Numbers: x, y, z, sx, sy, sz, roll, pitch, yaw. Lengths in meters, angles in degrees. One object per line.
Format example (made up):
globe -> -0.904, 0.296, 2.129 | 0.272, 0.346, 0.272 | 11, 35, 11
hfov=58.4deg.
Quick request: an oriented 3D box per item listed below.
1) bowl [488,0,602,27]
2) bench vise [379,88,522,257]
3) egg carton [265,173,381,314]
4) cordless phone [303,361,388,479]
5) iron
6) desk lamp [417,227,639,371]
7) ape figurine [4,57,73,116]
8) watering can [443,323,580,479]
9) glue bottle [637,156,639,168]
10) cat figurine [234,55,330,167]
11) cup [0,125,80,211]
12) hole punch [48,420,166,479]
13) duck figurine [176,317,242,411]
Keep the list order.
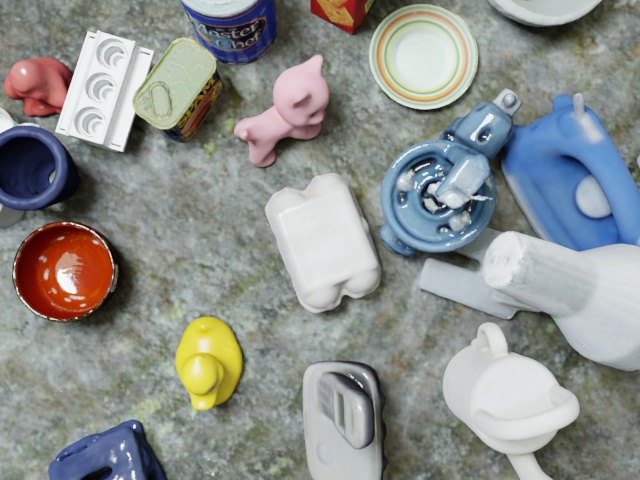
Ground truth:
bowl -> 0.258, -0.326, 0.684 | 0.167, 0.074, 0.167 | 0, 87, -1
bench vise -> 0.138, -0.081, 0.596 | 0.121, 0.219, 0.207 | 19, 87, 0
egg carton -> 0.006, 0.002, 0.663 | 0.107, 0.069, 0.150 | -22, 88, -2
cordless phone -> 0.028, 0.206, 0.595 | 0.094, 0.185, 0.148 | -6, 87, -1
iron -> 0.312, -0.043, 0.638 | 0.118, 0.141, 0.258 | -30, 88, -3
desk lamp -> 0.226, 0.045, 0.595 | 0.203, 0.213, 0.118 | 19, 87, 0
ape figurine -> -0.322, -0.178, 0.652 | 0.078, 0.092, 0.076 | 35, 87, 1
watering can -> 0.204, 0.176, 0.597 | 0.101, 0.194, 0.173 | -36, 88, -3
glue bottle -> 0.423, -0.082, 0.627 | 0.037, 0.173, 0.078 | -35, 88, -3
cat figurine -> -0.039, -0.146, 0.646 | 0.128, 0.117, 0.067 | -35, 88, -3
cup -> -0.325, -0.068, 0.645 | 0.118, 0.095, 0.092 | -28, 88, -3
hole punch -> -0.241, 0.266, 0.632 | 0.108, 0.091, 0.101 | -26, 88, -3
duck figurine -> -0.130, 0.141, 0.644 | 0.077, 0.086, 0.105 | -2, 87, -1
